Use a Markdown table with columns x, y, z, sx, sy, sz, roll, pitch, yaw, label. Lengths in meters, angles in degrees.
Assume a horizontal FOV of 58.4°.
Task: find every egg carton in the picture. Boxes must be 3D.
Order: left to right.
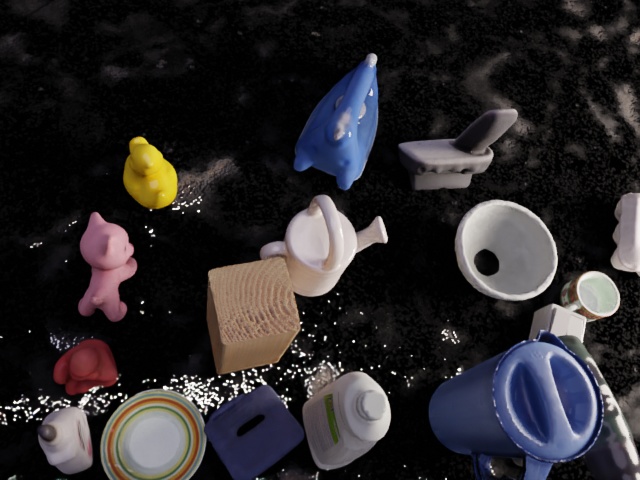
| x | y | z | sx | sy | sz | roll | pitch | yaw | label |
| --- | --- | --- | --- | --- | --- | --- | --- | --- | --- |
| 0.560 | -0.006 | 0.987 | 0.107 | 0.069 | 0.150 | 18 | 66 | -4 | egg carton |

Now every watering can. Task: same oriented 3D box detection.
| x | y | z | sx | sy | sz | roll | pitch | yaw | label |
| --- | --- | --- | --- | --- | --- | --- | --- | --- | --- |
| 0.007 | 0.001 | 0.798 | 0.173 | 0.194 | 0.101 | -31 | 77 | -21 | watering can |

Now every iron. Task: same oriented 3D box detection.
| x | y | z | sx | sy | sz | roll | pitch | yaw | label |
| --- | --- | --- | --- | --- | --- | --- | --- | --- | --- |
| 0.050 | -0.218 | 0.924 | 0.118 | 0.141 | 0.258 | 22 | 66 | -2 | iron |

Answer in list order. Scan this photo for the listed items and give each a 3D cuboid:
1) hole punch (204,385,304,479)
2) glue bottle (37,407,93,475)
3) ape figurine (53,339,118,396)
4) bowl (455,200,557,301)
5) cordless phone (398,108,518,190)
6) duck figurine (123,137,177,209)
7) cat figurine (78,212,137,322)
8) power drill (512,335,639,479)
| x | y | z | sx | sy | sz | roll | pitch | yaw | label |
| --- | --- | --- | --- | --- | --- | --- | --- | --- | --- |
| -0.088 | 0.248 | 0.736 | 0.109 | 0.091 | 0.101 | -32 | 78 | -21 | hole punch |
| -0.296 | 0.227 | 0.656 | 0.037 | 0.173 | 0.078 | -17 | 73 | -17 | glue bottle |
| -0.296 | 0.160 | 0.727 | 0.078 | 0.092 | 0.076 | 22 | 66 | -2 | ape figurine |
| 0.283 | 0.025 | 0.913 | 0.167 | 0.074 | 0.167 | 4 | 68 | -10 | bowl |
| 0.216 | -0.159 | 0.912 | 0.148 | 0.185 | 0.094 | -9 | 70 | -15 | cordless phone |
| -0.252 | -0.103 | 0.844 | 0.078 | 0.086 | 0.104 | -23 | 75 | -19 | duck figurine |
| -0.288 | 0.034 | 0.765 | 0.067 | 0.117 | 0.128 | 7 | 67 | -9 | cat figurine |
| 0.327 | 0.250 | 0.759 | 0.076 | 0.208 | 0.229 | -7 | 70 | -14 | power drill |
